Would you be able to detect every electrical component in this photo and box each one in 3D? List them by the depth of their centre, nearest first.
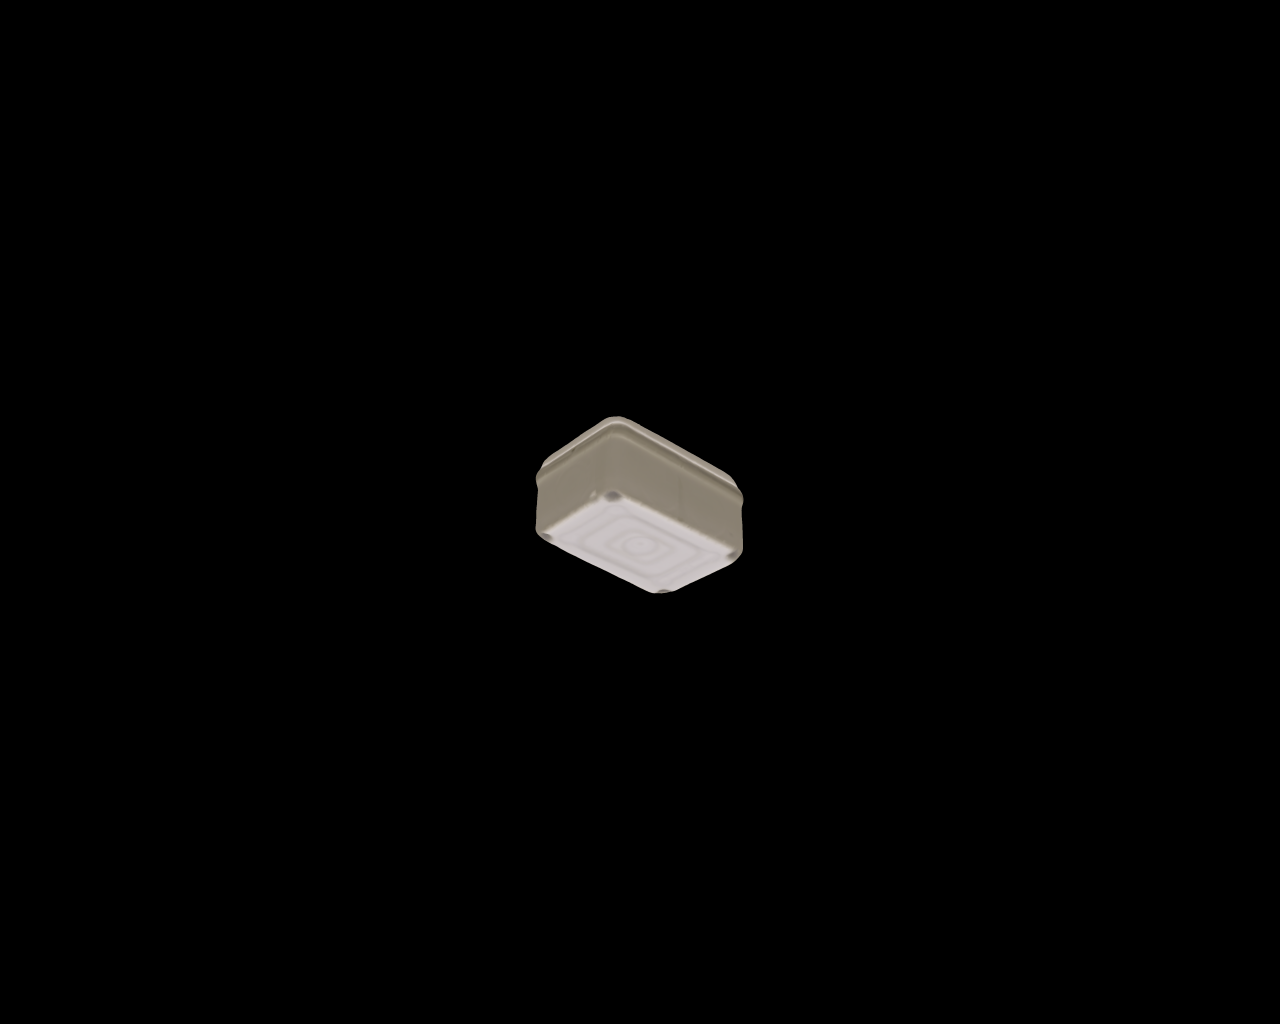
[{"bbox_3d":[0.001,-0.003,0.650,0.113,0.057,0.078,27,-41,-36],"label":"electrical component"}]
